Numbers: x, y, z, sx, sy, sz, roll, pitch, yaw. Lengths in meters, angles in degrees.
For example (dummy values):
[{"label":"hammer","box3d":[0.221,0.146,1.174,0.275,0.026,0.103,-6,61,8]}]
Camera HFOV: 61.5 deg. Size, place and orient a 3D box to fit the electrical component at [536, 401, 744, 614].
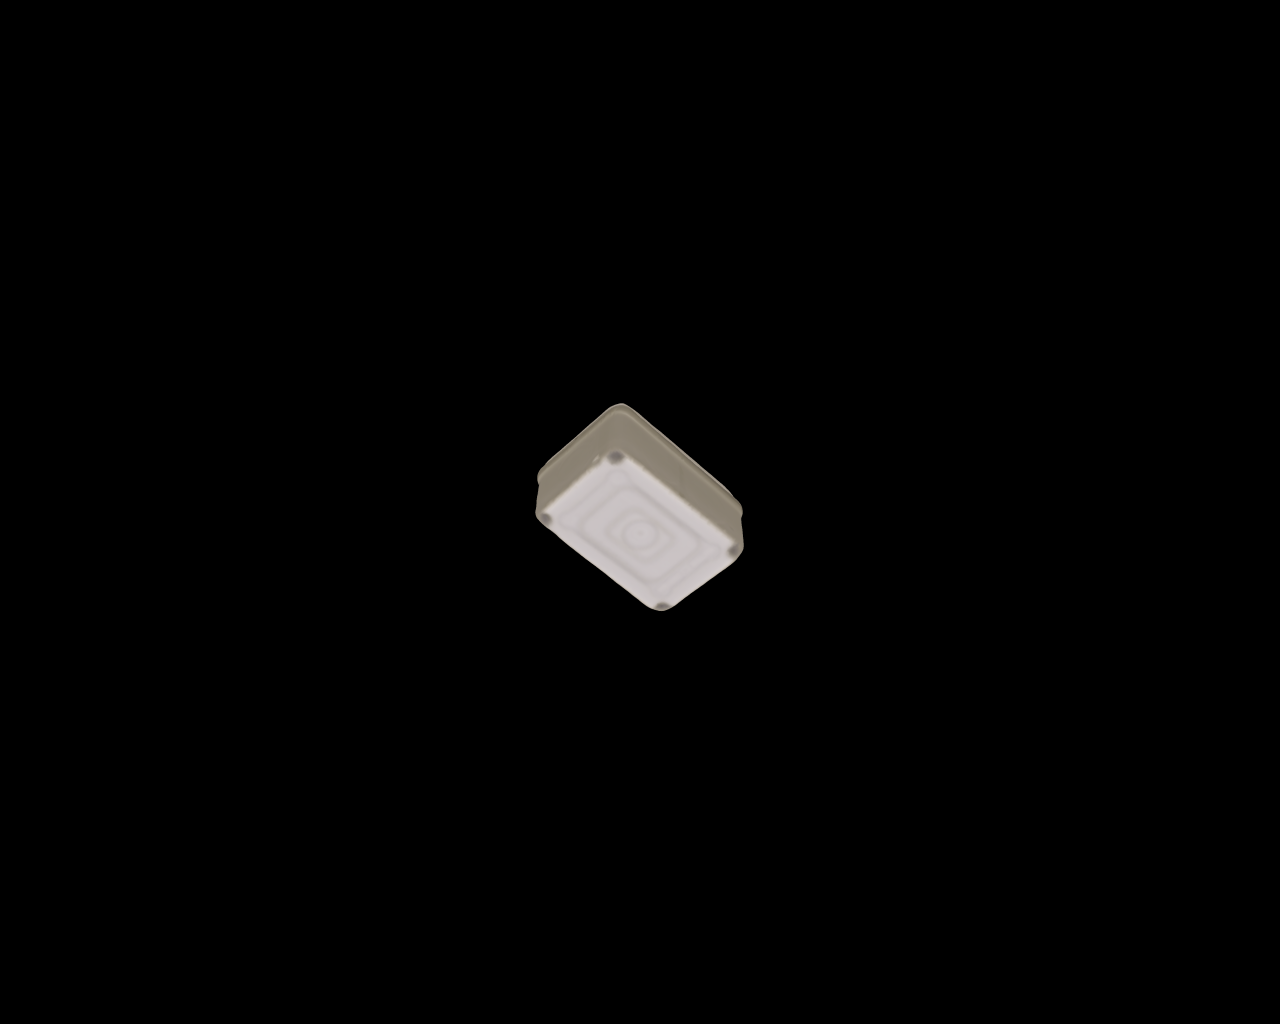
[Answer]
[{"label":"electrical component","box3d":[0.001,-0.003,0.650,0.078,0.057,0.113,-39,-62,25]}]
